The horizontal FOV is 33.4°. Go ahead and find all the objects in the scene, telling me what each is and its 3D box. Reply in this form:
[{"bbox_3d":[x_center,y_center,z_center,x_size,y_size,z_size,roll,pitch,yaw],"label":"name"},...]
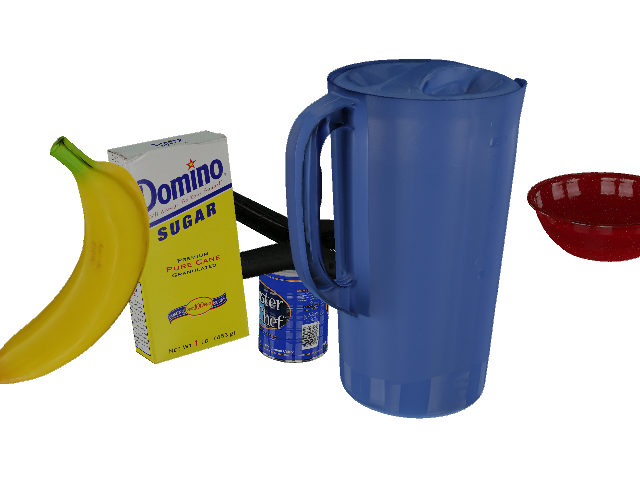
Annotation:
[{"bbox_3d":[-0.115,0.004,0.883,0.093,0.176,0.048,-16,21,-30],"label":"sugar box"},{"bbox_3d":[0.060,-0.001,0.749,0.149,0.243,0.145,4,20,10],"label":"pitcher"},{"bbox_3d":[-0.021,0.010,1.081,0.210,0.036,0.164,13,31,-5],"label":"clamp"},{"bbox_3d":[0.296,-0.021,1.109,0.162,0.055,0.162,-3,23,1],"label":"bowl"},{"bbox_3d":[-0.038,0.089,1.523,0.103,0.140,0.103,1,22,-1],"label":"coffee can"},{"bbox_3d":[-0.144,0.022,0.634,0.069,0.198,0.037,20,35,-9],"label":"banana"}]
